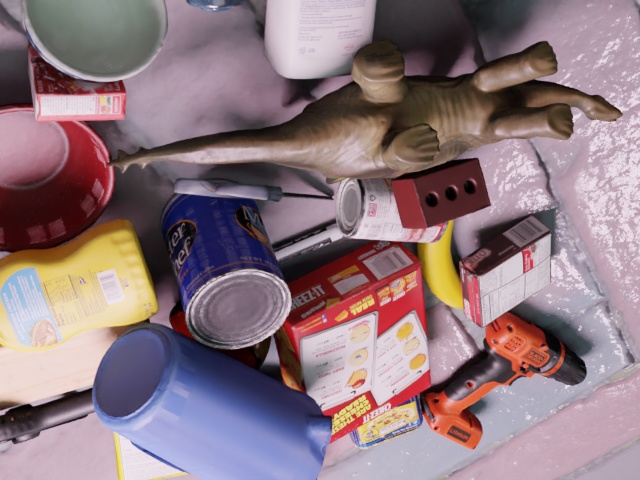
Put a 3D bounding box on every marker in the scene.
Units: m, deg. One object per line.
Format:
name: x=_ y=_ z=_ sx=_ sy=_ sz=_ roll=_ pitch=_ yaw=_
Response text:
marker: x=-0.008 y=0.001 z=1.143 sx=0.121 sy=0.020 sz=0.020 roll=-23 pitch=134 yaw=0

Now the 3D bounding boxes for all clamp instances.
clamp: x=-0.306 y=0.191 z=1.109 sx=0.209 sy=0.036 sz=0.165 roll=-15 pitch=172 yaw=-28

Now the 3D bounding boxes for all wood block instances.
wood block: x=-0.277 y=0.096 z=1.078 sx=0.206 sy=0.091 sz=0.090 roll=-15 pitch=133 yaw=-7

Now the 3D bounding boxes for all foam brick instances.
foam brick: x=0.119 y=-0.047 z=1.063 sx=0.078 sy=0.051 sz=0.053 roll=-19 pitch=99 yaw=-19

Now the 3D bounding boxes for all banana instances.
banana: x=0.143 y=0.017 z=1.202 sx=0.069 sy=0.037 sz=0.198 roll=-15 pitch=133 yaw=-8

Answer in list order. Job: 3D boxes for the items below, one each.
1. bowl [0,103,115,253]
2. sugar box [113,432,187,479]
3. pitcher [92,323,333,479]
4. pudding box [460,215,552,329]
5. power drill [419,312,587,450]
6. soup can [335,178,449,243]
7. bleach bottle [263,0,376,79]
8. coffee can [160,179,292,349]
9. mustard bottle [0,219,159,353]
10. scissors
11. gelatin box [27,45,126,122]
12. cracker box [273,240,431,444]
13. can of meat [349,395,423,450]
bowl: x=-0.269 y=-0.066 z=0.962 sx=0.162 sy=0.055 sz=0.162 roll=-10 pitch=132 yaw=-12
sugar box: x=-0.196 y=0.207 z=1.237 sx=0.093 sy=0.048 sz=0.176 roll=-8 pitch=128 yaw=-14
pitcher: x=-0.117 y=0.179 z=1.070 sx=0.149 sy=0.145 sz=0.242 roll=-55 pitch=135 yaw=-3
pudding box: x=0.214 y=0.037 z=1.225 sx=0.113 sy=0.039 sz=0.090 roll=-29 pitch=137 yaw=-18
power drill: x=0.233 y=0.186 z=1.372 sx=0.184 sy=0.057 sz=0.188 roll=31 pitch=111 yaw=-34
soup can: x=0.075 y=-0.033 z=1.111 sx=0.102 sy=0.068 sz=0.069 roll=3 pitch=128 yaw=-22
bleach bottle: x=0.012 y=-0.261 z=0.893 sx=0.102 sy=0.068 sz=0.251 roll=-10 pitch=129 yaw=-24
coffee can: x=-0.094 y=0.022 z=1.046 sx=0.102 sy=0.140 sz=0.103 roll=-10 pitch=132 yaw=-12
mustard bottle: x=-0.253 y=0.053 z=0.989 sx=0.191 sy=0.058 sz=0.096 roll=-18 pitch=115 yaw=-7
scissors: x=-0.042 y=-0.045 z=1.028 sx=0.201 sy=0.096 sz=0.016 roll=3 pitch=93 yaw=-35
gelatin box: x=-0.206 y=-0.135 z=0.902 sx=0.073 sy=0.089 sz=0.030 roll=-3 pitch=128 yaw=-18
cracker box: x=0.036 y=0.116 z=1.208 sx=0.164 sy=0.072 sz=0.214 roll=-26 pitch=135 yaw=-17
can of meat: x=0.076 y=0.208 z=1.331 sx=0.102 sy=0.057 sz=0.084 roll=-19 pitch=135 yaw=-3
